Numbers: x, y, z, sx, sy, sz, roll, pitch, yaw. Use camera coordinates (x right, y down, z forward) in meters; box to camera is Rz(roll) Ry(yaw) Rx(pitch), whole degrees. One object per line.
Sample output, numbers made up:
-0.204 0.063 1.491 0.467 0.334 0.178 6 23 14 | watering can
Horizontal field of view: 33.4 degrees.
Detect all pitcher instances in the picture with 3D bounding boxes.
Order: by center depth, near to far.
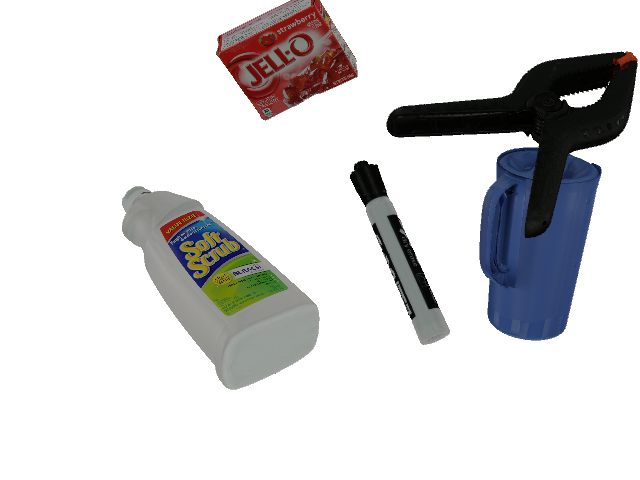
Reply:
0.279 0.008 1.413 0.149 0.243 0.145 5 24 5 | pitcher

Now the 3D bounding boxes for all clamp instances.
0.181 -0.088 0.840 0.209 0.036 0.165 -25 52 -19 | clamp

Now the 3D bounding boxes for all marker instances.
0.046 0.005 0.645 0.020 0.121 0.020 -19 -20 -7 | marker

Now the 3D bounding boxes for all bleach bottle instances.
-0.112 0.025 0.954 0.102 0.068 0.251 -22 43 -31 | bleach bottle

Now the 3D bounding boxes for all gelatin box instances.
-0.026 -0.144 0.837 0.089 0.030 0.073 -23 -51 17 | gelatin box
